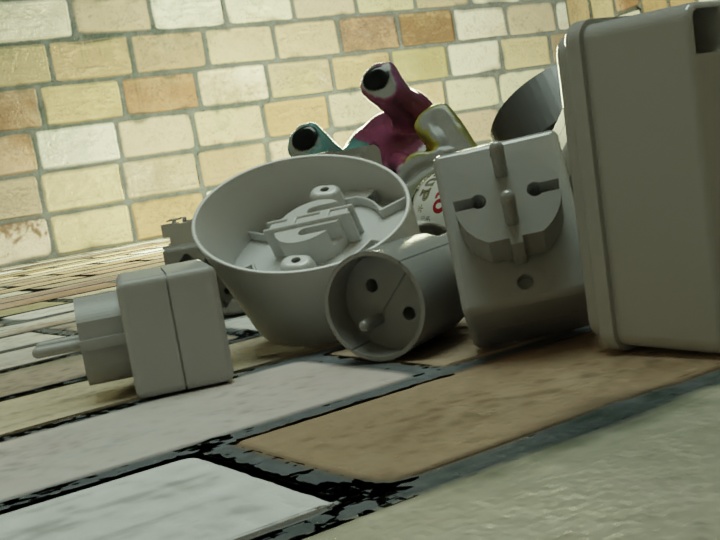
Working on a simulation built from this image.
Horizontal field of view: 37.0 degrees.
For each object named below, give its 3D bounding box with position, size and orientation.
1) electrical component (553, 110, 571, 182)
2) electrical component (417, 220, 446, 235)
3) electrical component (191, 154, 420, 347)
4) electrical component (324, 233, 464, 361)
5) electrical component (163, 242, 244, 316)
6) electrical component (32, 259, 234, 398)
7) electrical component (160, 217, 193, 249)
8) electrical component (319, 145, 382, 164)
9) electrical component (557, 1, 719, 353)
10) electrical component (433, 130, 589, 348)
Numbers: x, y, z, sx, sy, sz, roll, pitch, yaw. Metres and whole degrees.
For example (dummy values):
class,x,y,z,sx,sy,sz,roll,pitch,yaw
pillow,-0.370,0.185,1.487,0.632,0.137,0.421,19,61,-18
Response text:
class,x,y,z,sx,sy,sz,roll,pitch,yaw
electrical component,0.126,-0.046,0.513,0.083,0.047,0.075,19,28,-6
electrical component,0.000,0.000,0.572,0.079,0.043,0.077,-26,19,-27
electrical component,-0.021,-0.013,0.505,0.099,0.064,0.099,-18,31,11
electrical component,0.023,0.008,0.448,0.043,0.043,0.081,-7,6,28
electrical component,-0.073,0.000,0.694,0.083,0.047,0.076,-9,5,9
electrical component,-0.097,0.026,0.450,0.077,0.047,0.066,-11,5,-12
electrical component,-0.116,-0.010,0.796,0.081,0.063,0.042,-6,8,35
electrical component,-0.016,-0.033,0.712,0.050,0.089,0.056,-14,7,-39
electrical component,0.128,-0.036,0.366,0.109,0.108,0.056,-13,9,-35
electrical component,0.054,-0.018,0.385,0.047,0.065,0.076,-12,-25,8
